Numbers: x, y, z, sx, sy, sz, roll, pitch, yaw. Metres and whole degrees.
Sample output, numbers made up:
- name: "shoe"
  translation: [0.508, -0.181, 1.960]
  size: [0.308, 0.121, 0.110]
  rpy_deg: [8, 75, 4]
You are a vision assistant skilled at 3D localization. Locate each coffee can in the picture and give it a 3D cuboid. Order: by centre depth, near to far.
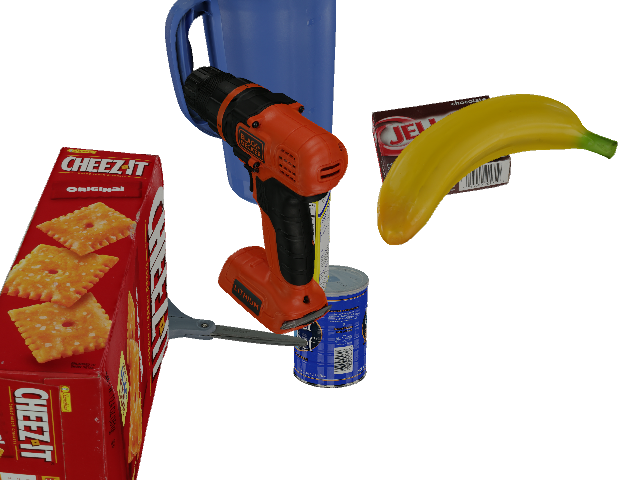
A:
- name: "coffee can"
  translation: [0.014, 0.116, 1.460]
  size: [0.103, 0.140, 0.103]
  rpy_deg: [0, 19, 0]

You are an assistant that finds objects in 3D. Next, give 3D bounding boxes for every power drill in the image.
- name: "power drill"
  translation: [-0.049, -0.033, 0.853]
  size: [0.057, 0.188, 0.185]
  rpy_deg: [-22, 39, -29]

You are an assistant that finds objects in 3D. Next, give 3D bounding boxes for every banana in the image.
- name: "banana"
  translation: [0.097, -0.053, 0.652]
  size: [0.197, 0.037, 0.070]
  rpy_deg: [-23, 46, -31]

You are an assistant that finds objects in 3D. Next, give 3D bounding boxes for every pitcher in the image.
- name: "pitcher"
  translation: [-0.056, -0.154, 1.047]
  size: [0.149, 0.243, 0.145]
  rpy_deg: [5, 36, 10]

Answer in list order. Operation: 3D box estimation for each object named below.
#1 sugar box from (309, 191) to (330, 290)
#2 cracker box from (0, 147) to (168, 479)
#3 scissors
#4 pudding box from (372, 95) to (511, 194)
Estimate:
- name: "sugar box"
  translation: [-0.014, -0.023, 1.240]
  size: [0.048, 0.176, 0.093]
  rpy_deg: [2, 21, 8]
- name: "cracker box"
  translation: [-0.134, 0.068, 0.620]
  size: [0.072, 0.164, 0.213]
  rpy_deg: [4, 34, -1]
- name: "scissors"
  translation: [-0.118, 0.073, 1.010]
  size: [0.201, 0.016, 0.096]
  rpy_deg: [-1, 33, -9]
- name: "pudding box"
  translation: [0.108, -0.084, 0.968]
  size: [0.113, 0.090, 0.039]
  rpy_deg: [-7, -42, -2]
